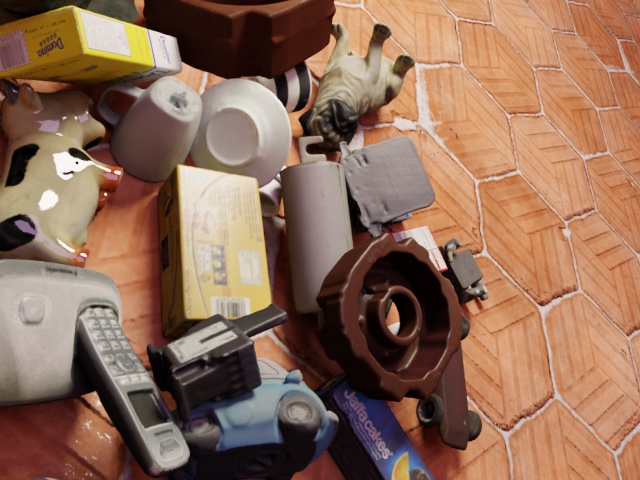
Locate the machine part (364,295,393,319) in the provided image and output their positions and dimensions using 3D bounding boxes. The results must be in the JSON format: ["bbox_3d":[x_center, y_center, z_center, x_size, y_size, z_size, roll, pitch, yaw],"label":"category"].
[{"bbox_3d":[0.067,0.079,0.671,0.084,0.039,0.139,18,58,15],"label":"machine part"}]

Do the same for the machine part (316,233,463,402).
[{"bbox_3d":[0.076,0.083,0.583,0.179,0.056,0.179,12,70,-35],"label":"machine part"}]

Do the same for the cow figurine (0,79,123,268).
[{"bbox_3d":[-0.258,-0.062,0.500,0.127,0.085,0.195,26,54,-30],"label":"cow figurine"}]

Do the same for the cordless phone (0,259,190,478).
[{"bbox_3d":[-0.183,0.107,0.397,0.184,0.089,0.146,48,7,19],"label":"cordless phone"}]

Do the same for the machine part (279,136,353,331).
[{"bbox_3d":[-0.001,-0.002,0.627,0.079,0.079,0.243,-4,85,-37],"label":"machine part"}]

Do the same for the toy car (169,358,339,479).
[{"bbox_3d":[-0.072,0.166,0.508,0.162,0.109,0.103,2,41,-19],"label":"toy car"}]

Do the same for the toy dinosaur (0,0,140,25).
[{"bbox_3d":[-0.257,-0.243,0.461,0.192,0.405,0.131,-4,105,-18],"label":"toy dinosaur"}]

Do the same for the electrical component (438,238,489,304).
[{"bbox_3d":[0.215,0.047,0.804,0.078,0.045,0.102,-12,74,-38],"label":"electrical component"}]

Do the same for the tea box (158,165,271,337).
[{"bbox_3d":[-0.114,0.014,0.569,0.098,0.068,0.169,9,61,-33],"label":"tea box"}]

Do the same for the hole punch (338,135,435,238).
[{"bbox_3d":[0.082,-0.073,0.757,0.116,0.092,0.142,-18,85,-13],"label":"hole punch"}]

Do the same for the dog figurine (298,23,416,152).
[{"bbox_3d":[0.051,-0.201,0.805,0.172,0.121,0.190,28,78,-48],"label":"dog figurine"}]

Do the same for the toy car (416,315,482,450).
[{"bbox_3d":[0.158,0.165,0.696,0.089,0.053,0.202,30,48,-33],"label":"toy car"}]

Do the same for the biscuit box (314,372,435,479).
[{"bbox_3d":[0.066,0.241,0.583,0.059,0.063,0.202,-30,86,-43],"label":"biscuit box"}]

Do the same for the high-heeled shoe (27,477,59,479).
[{"bbox_3d":[-0.146,0.252,0.439,0.248,0.145,0.086,52,17,-38],"label":"high-heeled shoe"}]

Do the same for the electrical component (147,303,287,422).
[{"bbox_3d":[-0.085,0.100,0.477,0.119,0.075,0.047,-22,117,-32],"label":"electrical component"}]

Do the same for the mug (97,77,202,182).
[{"bbox_3d":[-0.178,-0.130,0.574,0.109,0.107,0.081,40,48,-14],"label":"mug"}]

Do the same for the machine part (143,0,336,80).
[{"bbox_3d":[-0.099,-0.284,0.671,0.201,0.087,0.201,27,46,21],"label":"machine part"}]
